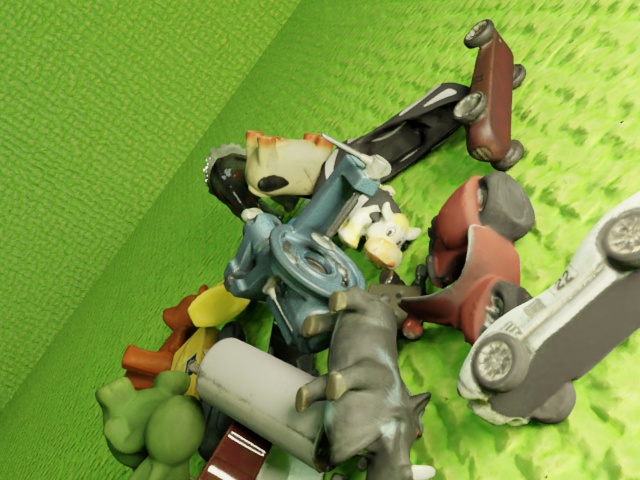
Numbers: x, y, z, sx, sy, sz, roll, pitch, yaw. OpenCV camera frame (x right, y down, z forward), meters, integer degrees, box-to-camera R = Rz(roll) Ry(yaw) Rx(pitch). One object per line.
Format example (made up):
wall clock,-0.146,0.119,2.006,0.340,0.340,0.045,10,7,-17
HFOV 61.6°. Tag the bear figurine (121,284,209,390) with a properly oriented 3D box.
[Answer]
bear figurine,-0.273,0.175,0.990,0.120,0.132,0.196,110,168,-49

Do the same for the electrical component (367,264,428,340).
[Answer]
electrical component,0.076,0.076,0.569,0.078,0.045,0.102,-4,53,26

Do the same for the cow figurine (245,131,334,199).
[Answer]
cow figurine,-0.020,-0.096,0.808,0.086,0.195,0.127,35,121,51

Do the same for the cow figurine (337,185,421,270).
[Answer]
cow figurine,0.074,-0.020,0.670,0.098,0.068,0.167,-49,25,0

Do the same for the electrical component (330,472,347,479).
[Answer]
electrical component,0.009,0.258,0.478,0.063,0.021,0.094,-10,49,58

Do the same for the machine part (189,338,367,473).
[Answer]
machine part,-0.045,0.163,0.552,0.244,0.079,0.079,15,70,36

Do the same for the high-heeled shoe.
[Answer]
high-heeled shoe,0.094,-0.114,0.714,0.249,0.086,0.145,-43,18,4

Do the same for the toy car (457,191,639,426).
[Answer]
toy car,0.178,0.052,0.366,0.201,0.073,0.056,-48,28,15

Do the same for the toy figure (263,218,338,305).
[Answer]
toy figure,-0.044,0.027,0.810,0.180,0.082,0.089,-51,4,28

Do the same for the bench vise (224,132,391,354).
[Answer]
bench vise,-0.010,-0.005,0.601,0.240,0.129,0.224,-55,33,23

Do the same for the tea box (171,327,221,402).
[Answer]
tea box,-0.189,0.225,0.836,0.098,0.068,0.170,-45,25,23

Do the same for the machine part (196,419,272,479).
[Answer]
machine part,-0.116,0.275,0.564,0.179,0.056,0.179,-58,-3,-5

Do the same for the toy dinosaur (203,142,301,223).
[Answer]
toy dinosaur,-0.135,-0.097,0.956,0.131,0.192,0.405,-62,6,3

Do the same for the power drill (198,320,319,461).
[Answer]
power drill,-0.091,0.164,0.719,0.207,0.086,0.232,-35,32,31

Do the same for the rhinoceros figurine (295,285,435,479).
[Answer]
rhinoceros figurine,0.041,0.133,0.470,0.073,0.112,0.190,-46,38,42

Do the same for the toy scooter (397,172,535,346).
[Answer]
toy scooter,0.128,0.028,0.495,0.135,0.075,0.184,-35,34,45

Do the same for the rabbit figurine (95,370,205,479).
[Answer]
rabbit figurine,-0.202,0.237,0.653,0.170,0.121,0.159,-22,62,51

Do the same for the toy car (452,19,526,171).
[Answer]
toy car,0.190,-0.166,0.606,0.053,0.089,0.202,-26,38,43
